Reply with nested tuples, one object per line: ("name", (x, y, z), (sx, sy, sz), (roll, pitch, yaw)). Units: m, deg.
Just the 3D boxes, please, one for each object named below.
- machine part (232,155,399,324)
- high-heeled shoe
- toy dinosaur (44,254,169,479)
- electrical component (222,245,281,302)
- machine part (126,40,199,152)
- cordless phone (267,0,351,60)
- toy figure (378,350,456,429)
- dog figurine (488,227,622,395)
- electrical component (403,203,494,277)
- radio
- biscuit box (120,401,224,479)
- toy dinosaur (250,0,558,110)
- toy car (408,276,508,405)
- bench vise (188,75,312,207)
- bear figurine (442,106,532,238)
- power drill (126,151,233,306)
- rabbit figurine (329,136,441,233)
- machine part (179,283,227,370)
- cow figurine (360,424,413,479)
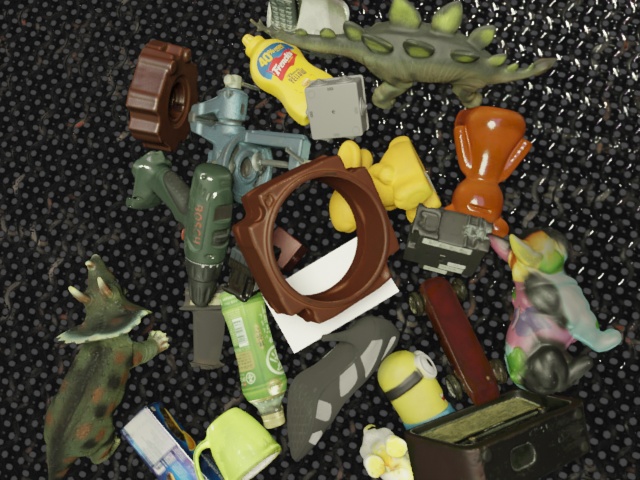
("machine part", (-0.002, -0.002, 0.748), (0.201, 0.087, 0.200), (-29, 104, -21))
("high-heeled shoe", (0.037, 0.232, 0.848), (0.145, 0.086, 0.248), (6, 109, -32))
("toy dinosaur", (-0.347, 0.231, 0.807), (0.131, 0.192, 0.404), (15, 82, 10))
("electrical component", (-0.096, 0.025, 0.797), (0.048, 0.075, 0.119), (28, 111, 18))
("machine part", (-0.253, -0.231, 0.885), (0.056, 0.179, 0.179), (14, 83, 4))
("cordless phone", (-0.021, -0.390, 0.878), (0.147, 0.184, 0.088), (23, 79, 9))
("toy figure", (0.152, 0.252, 0.805), (0.089, 0.082, 0.180), (-20, 88, -20))
("dog figurine", (0.308, 0.089, 0.782), (0.191, 0.108, 0.219), (-39, 95, -4))
("electrical component", (0.189, 0.005, 0.816), (0.115, 0.134, 0.058), (17, 68, 7))
("radio", (0.243, 0.270, 0.724), (0.229, 0.131, 0.073), (-10, 88, -28))
("biscuit box", (-0.218, 0.348, 0.840), (0.059, 0.062, 0.203), (-44, 80, -3))
("toy dinosaur", (0.134, -0.292, 0.841), (0.472, 0.198, 0.105), (3, 78, 4))
("toy car", (0.209, 0.150, 0.823), (0.089, 0.053, 0.202), (-18, 67, -11))
("bench vise", (-0.104, -0.152, 0.864), (0.241, 0.128, 0.223), (12, 90, 33))
("bear figurine", (0.261, -0.108, 0.854), (0.120, 0.132, 0.195), (10, 100, 8))
("power drill", (-0.224, -0.033, 0.856), (0.208, 0.086, 0.231), (39, 124, 34))
("rabbit figurine", (0.084, -0.084, 0.858), (0.173, 0.122, 0.162), (-32, 76, 19))
("machine part", (-0.187, 0.143, 0.884), (0.084, 0.039, 0.139), (-4, 79, -3))
("cow figurine", (0.129, 0.347, 0.800), (0.068, 0.098, 0.167), (-45, 99, -6))
